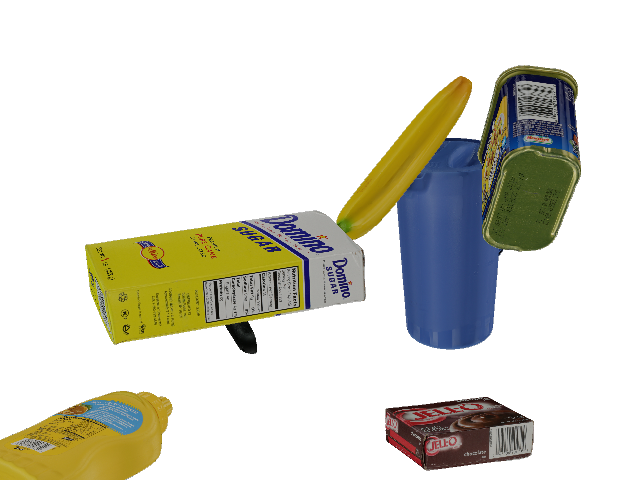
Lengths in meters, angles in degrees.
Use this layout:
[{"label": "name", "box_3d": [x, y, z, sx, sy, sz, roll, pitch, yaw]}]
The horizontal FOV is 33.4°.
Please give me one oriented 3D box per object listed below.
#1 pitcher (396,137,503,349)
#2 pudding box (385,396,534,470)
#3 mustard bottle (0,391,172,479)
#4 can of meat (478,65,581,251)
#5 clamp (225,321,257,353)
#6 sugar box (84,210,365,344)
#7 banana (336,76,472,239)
[{"label": "pitcher", "box_3d": [0.165, 0.001, 1.298, 0.149, 0.243, 0.145, 0, 23, 8]}, {"label": "pudding box", "box_3d": [0.128, 0.178, 0.995, 0.113, 0.039, 0.090, -1, 8, -19]}, {"label": "mustard bottle", "box_3d": [-0.184, 0.165, 0.854, 0.096, 0.058, 0.191, 5, 15, 30]}, {"label": "can of meat", "box_3d": [0.143, -0.054, 0.737, 0.057, 0.084, 0.102, 8, -42, 0]}, {"label": "clamp", "box_3d": [-0.109, 0.061, 1.212, 0.210, 0.036, 0.164, 15, 28, 23]}, {"label": "sugar box", "box_3d": [-0.067, 0.021, 0.736, 0.176, 0.048, 0.093, -12, 23, -17]}, {"label": "banana", "box_3d": [0.074, -0.067, 0.984, 0.037, 0.197, 0.070, 40, -14, -5]}]
